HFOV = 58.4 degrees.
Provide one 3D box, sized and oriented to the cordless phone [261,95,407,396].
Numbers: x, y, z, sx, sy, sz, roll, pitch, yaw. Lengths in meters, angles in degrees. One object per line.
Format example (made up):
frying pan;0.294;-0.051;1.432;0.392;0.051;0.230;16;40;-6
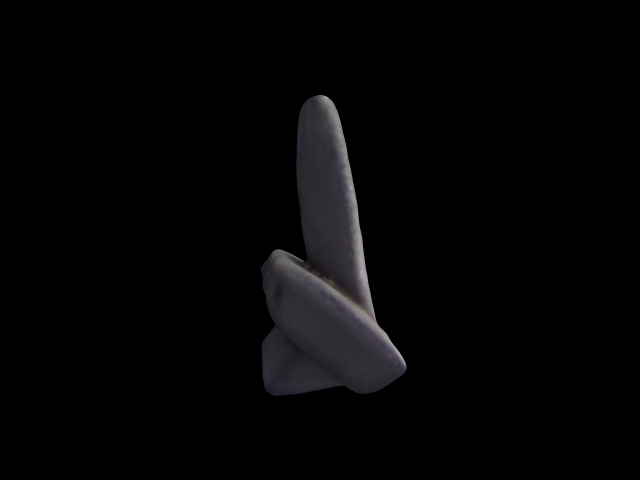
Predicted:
cordless phone;0.004;0.001;0.400;0.094;0.185;0.147;-1;4;-11
